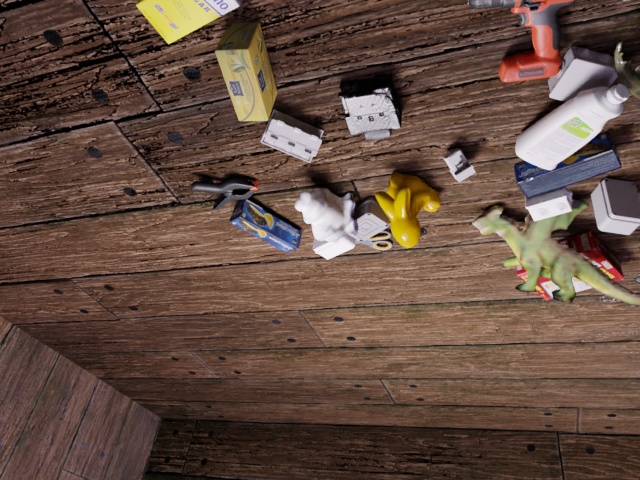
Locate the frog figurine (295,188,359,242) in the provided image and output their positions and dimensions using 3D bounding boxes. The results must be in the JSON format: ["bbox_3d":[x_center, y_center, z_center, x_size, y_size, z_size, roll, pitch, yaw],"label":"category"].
[{"bbox_3d":[0.004,-0.065,1.290,0.159,0.138,0.122,5,-4,-25],"label":"frog figurine"}]

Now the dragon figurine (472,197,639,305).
[{"bbox_3d":[0.574,0.010,1.238,0.411,0.238,0.124,10,27,18],"label":"dragon figurine"}]
